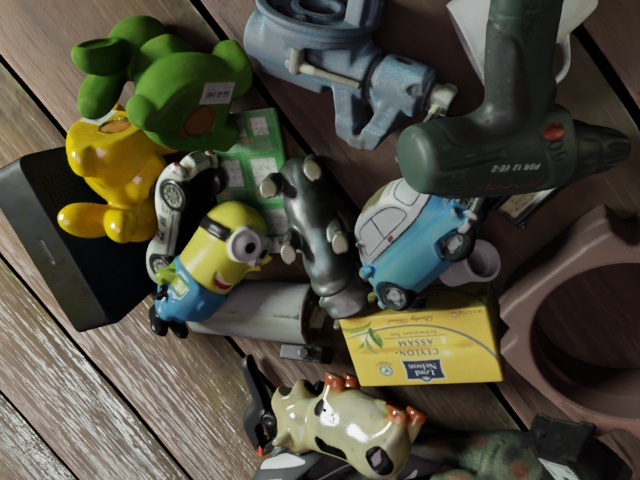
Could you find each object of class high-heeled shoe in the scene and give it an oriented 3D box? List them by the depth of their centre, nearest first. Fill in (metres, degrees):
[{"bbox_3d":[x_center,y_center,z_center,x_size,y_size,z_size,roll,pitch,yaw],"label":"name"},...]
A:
[{"bbox_3d":[0.029,0.315,0.709,0.249,0.145,0.086,-5,112,26],"label":"high-heeled shoe"}]

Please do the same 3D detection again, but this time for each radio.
[{"bbox_3d":[-0.309,-0.009,0.708,0.073,0.131,0.229,-15,107,28],"label":"radio"}]

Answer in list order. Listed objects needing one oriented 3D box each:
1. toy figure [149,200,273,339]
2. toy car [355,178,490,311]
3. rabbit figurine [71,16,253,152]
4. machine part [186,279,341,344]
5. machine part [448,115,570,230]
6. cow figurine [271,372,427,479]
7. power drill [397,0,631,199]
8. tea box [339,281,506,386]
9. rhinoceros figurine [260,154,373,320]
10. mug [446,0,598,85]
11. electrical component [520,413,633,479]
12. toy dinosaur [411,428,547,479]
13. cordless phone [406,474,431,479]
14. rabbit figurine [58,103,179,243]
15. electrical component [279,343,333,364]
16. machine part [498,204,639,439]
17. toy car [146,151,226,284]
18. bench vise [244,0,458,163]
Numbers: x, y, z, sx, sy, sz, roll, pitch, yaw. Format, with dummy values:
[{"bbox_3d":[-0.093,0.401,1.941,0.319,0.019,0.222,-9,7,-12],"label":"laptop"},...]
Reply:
[{"bbox_3d":[-0.136,0.033,0.639,0.089,0.082,0.180,45,99,9],"label":"toy figure"},{"bbox_3d":[0.089,-0.008,0.545,0.103,0.109,0.161,38,138,0],"label":"toy car"},{"bbox_3d":[-0.180,-0.172,0.577,0.170,0.159,0.121,49,144,26],"label":"rabbit figurine"},{"bbox_3d":[-0.084,0.088,0.692,0.243,0.079,0.079,1,113,22],"label":"machine part"},{"bbox_3d":[0.171,-0.074,0.537,0.139,0.039,0.084,36,130,2],"label":"machine part"},{"bbox_3d":[0.020,0.233,0.669,0.195,0.085,0.127,17,83,34],"label":"cow figurine"},{"bbox_3d":[0.174,-0.126,0.415,0.232,0.086,0.207,-14,138,-15],"label":"power drill"},{"bbox_3d":[0.120,0.110,0.623,0.170,0.068,0.098,-11,108,25],"label":"tea box"},{"bbox_3d":[-0.001,-0.002,0.599,0.073,0.112,0.190,-21,91,7],"label":"rhinoceros figurine"},{"bbox_3d":[0.179,-0.181,0.459,0.107,0.081,0.109,-29,96,20],"label":"mug"},{"bbox_3d":[0.271,0.236,0.546,0.119,0.048,0.075,47,156,-9],"label":"electrical component"},{"bbox_3d":[0.255,0.304,0.627,0.405,0.131,0.192,39,80,16],"label":"toy dinosaur"},{"bbox_3d":[0.160,0.423,0.756,0.147,0.089,0.184,21,131,11],"label":"cordless phone"},{"bbox_3d":[-0.234,-0.061,0.659,0.122,0.162,0.173,7,134,6],"label":"rabbit figurine"},{"bbox_3d":[-0.020,0.145,0.688,0.063,0.094,0.021,2,78,21],"label":"electrical component"},{"bbox_3d":[0.298,0.081,0.526,0.201,0.087,0.201,40,122,-1],"label":"machine part"},{"bbox_3d":[-0.171,-0.024,0.670,0.056,0.073,0.201,34,128,18],"label":"toy car"},{"bbox_3d":[0.032,-0.203,0.476,0.224,0.129,0.240,34,139,23],"label":"bench vise"}]
